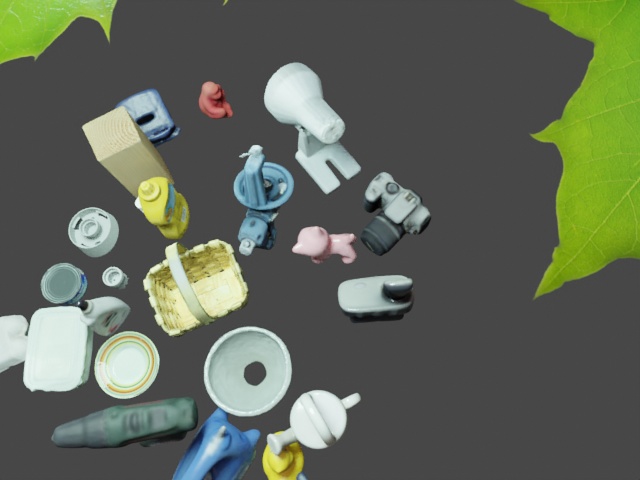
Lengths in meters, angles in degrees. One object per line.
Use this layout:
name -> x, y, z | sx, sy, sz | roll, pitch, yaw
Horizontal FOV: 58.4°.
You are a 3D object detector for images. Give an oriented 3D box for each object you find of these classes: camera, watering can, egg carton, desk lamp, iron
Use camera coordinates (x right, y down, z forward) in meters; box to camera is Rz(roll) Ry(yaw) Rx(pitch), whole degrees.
camera -> 0.135, -0.048, 1.165 | 0.143, 0.101, 0.137 | 41, 80, 15
watering can -> -0.007, 0.323, 1.012 | 0.100, 0.194, 0.173 | 37, 79, 14
egg carton -> -0.654, 0.219, 1.154 | 0.150, 0.069, 0.107 | -27, 73, -4
desk lamp -> -0.009, -0.231, 1.172 | 0.118, 0.213, 0.203 | -37, 74, -7
iron -> -0.220, 0.433, 1.020 | 0.118, 0.141, 0.258 | 30, 77, 12

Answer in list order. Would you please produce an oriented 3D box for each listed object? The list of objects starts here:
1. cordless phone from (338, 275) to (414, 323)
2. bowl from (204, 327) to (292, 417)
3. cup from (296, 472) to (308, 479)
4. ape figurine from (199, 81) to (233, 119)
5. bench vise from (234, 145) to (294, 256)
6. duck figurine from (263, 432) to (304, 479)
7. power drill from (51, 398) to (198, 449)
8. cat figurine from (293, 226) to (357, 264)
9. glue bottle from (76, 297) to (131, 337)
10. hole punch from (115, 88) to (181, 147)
cordless phone -> 0.106, 0.097, 1.078 | 0.147, 0.185, 0.094 | -9, 72, 2
bowl -> -0.133, 0.255, 1.104 | 0.167, 0.075, 0.167 | -1, 73, 4
cup -> -0.004, 0.466, 1.019 | 0.092, 0.095, 0.117 | -34, 73, -6
ape figurine -> -0.238, -0.318, 1.279 | 0.076, 0.092, 0.078 | 8, 74, 7
bench vise -> -0.112, -0.080, 1.130 | 0.121, 0.220, 0.207 | -5, 72, 3
duck figurine -> -0.071, 0.406, 1.047 | 0.077, 0.086, 0.104 | -5, 73, 3
power drill -> -0.321, 0.332, 1.023 | 0.229, 0.208, 0.075 | -12, 72, 0
cat figurine -> 0.011, 0.004, 1.149 | 0.127, 0.118, 0.067 | -4, 72, 3
glue bottle -> -0.429, 0.140, 1.108 | 0.037, 0.173, 0.078 | 29, 77, 12
hole punch -> -0.382, -0.267, 1.274 | 0.108, 0.091, 0.101 | -27, 73, -4
